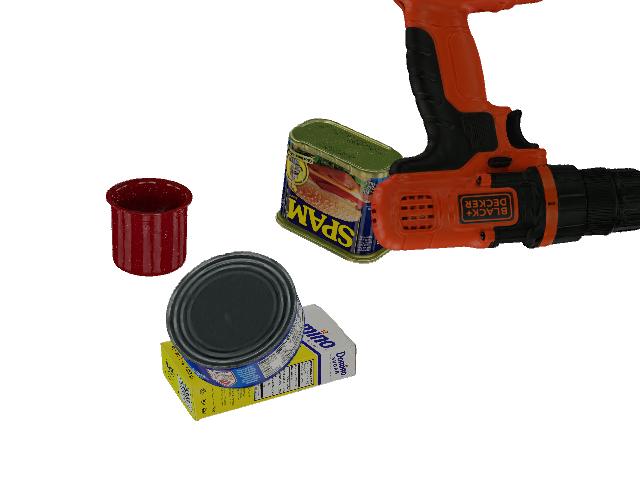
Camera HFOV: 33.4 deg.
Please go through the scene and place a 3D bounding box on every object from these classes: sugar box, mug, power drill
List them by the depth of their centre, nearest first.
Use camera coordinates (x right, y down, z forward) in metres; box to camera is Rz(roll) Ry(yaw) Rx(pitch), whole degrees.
[{"bbox_3d":[0.118,-0.088,0.668,0.184,0.187,0.057,-4,-2,-7],"label":"power drill"},{"bbox_3d":[-0.062,0.118,1.071,0.176,0.048,0.093,-16,32,-22],"label":"sugar box"},{"bbox_3d":[-0.194,-0.018,1.179,0.093,0.081,0.117,-14,33,-32],"label":"mug"}]

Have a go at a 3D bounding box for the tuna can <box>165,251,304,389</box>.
[{"bbox_3d":[-0.054,0.051,0.688,0.086,0.086,0.033,0,-34,14],"label":"tuna can"}]

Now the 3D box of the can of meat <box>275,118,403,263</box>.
[{"bbox_3d":[0.016,-0.042,0.872,0.102,0.084,0.057,27,37,28],"label":"can of meat"}]
